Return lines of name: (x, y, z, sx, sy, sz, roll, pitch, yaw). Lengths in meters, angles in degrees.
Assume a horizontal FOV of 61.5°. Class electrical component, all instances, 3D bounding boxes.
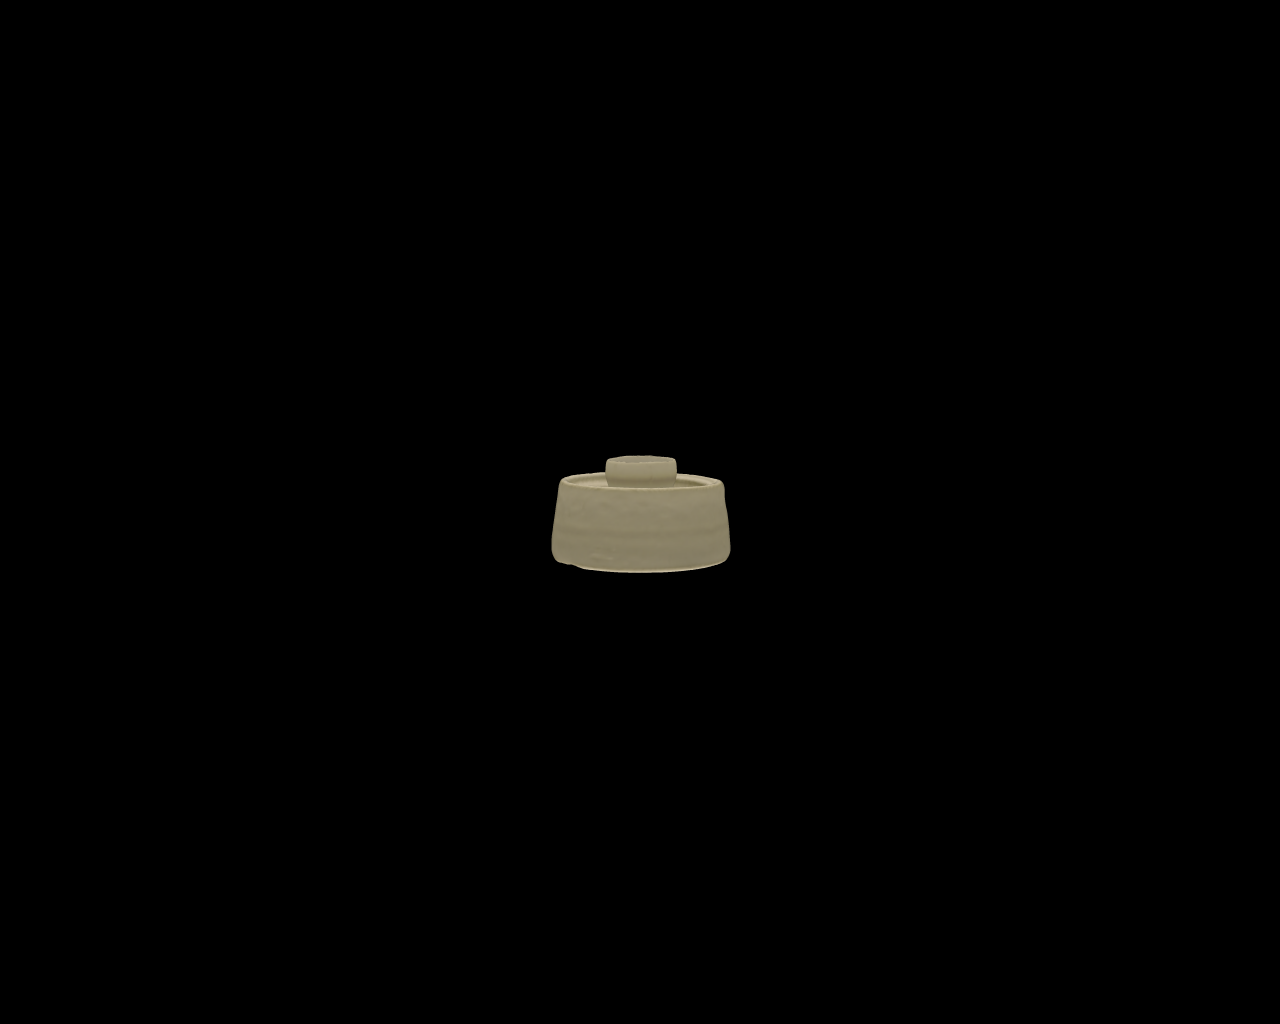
electrical component: (0.001, -0.003, 0.650, 0.108, 0.060, 0.108, 0, 8, 0)
